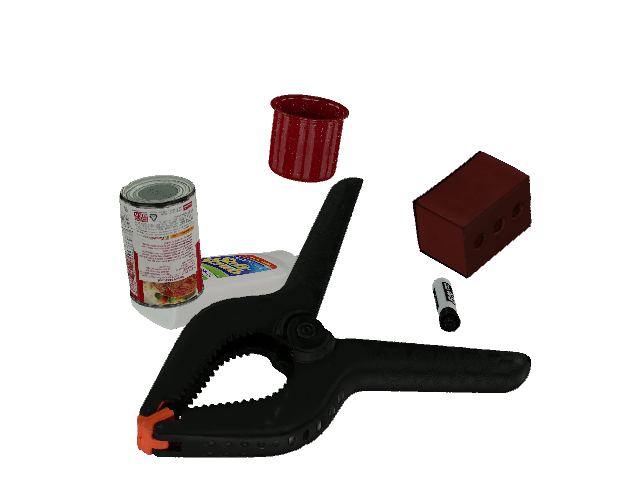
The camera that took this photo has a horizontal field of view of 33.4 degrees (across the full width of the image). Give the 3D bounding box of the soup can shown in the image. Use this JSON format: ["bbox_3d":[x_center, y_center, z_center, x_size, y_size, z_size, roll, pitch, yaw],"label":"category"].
[{"bbox_3d":[-0.142,0.000,0.956,0.068,0.102,0.068,-1,25,0],"label":"soup can"}]

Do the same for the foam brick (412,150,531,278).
[{"bbox_3d":[0.115,-0.020,0.805,0.078,0.053,0.051,-37,46,-26],"label":"foam brick"}]

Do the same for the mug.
[{"bbox_3d":[-0.012,-0.124,1.272,0.093,0.081,0.117,17,26,19],"label":"mug"}]

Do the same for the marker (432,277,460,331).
[{"bbox_3d":[0.118,0.060,1.004,0.020,0.020,0.121,0,14,3],"label":"marker"}]

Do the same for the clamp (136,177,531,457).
[{"bbox_3d":[-0.011,0.049,0.584,0.209,0.165,0.036,-21,-33,-23],"label":"clamp"}]

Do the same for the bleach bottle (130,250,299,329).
[{"bbox_3d":[-0.118,0.052,1.404,0.250,0.068,0.103,-13,28,-42],"label":"bleach bottle"}]
